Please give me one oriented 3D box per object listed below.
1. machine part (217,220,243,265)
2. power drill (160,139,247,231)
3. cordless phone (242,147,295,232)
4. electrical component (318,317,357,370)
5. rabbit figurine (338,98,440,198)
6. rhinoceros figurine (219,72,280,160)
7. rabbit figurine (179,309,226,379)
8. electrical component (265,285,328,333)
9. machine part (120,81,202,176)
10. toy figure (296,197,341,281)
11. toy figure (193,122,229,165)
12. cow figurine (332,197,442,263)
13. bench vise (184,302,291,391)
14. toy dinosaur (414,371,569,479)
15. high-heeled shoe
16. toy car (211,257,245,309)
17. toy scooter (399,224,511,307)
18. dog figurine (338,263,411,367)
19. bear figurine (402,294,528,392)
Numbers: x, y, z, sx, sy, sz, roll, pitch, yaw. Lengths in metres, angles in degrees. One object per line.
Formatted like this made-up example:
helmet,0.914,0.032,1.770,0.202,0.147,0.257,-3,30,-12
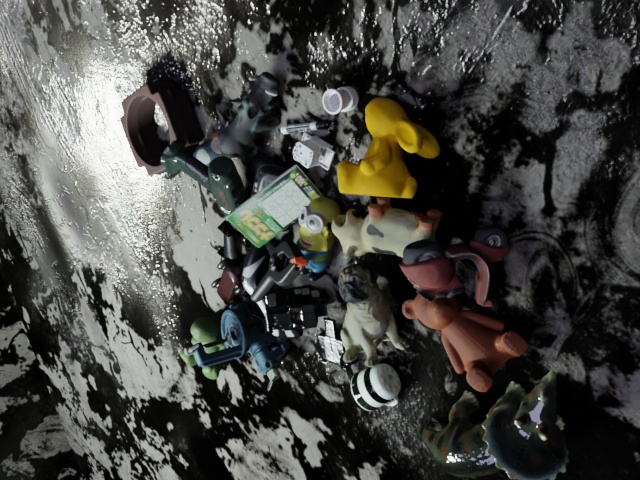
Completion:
machine part,-0.225,0.018,1.326,0.084,0.039,0.138,35,140,35
power drill,-0.254,-0.123,1.209,0.207,0.086,0.231,37,156,14
cordless phone,-0.127,-0.113,1.179,0.184,0.089,0.146,41,132,35
electrical component,0.036,0.219,1.184,0.075,0.048,0.119,3,109,39
rabbit figurine,0.113,-0.159,0.919,0.163,0.122,0.173,4,91,41
rhinoceros figurine,-0.143,-0.252,1.094,0.073,0.112,0.190,46,113,22
rabbit figurine,-0.278,0.255,1.396,0.121,0.159,0.170,33,145,24
electrical component,-0.052,0.148,1.170,0.134,0.115,0.058,-7,109,-2
machine part,-0.390,-0.272,1.319,0.201,0.087,0.201,-14,97,43
toy figure,-0.005,-0.005,1.105,0.082,0.089,0.180,17,129,17
toy figure,-0.237,-0.211,1.235,0.064,0.058,0.154,34,139,-28
cow figurine,0.114,-0.010,0.982,0.195,0.085,0.127,14,116,20
bench vise,-0.201,0.258,1.287,0.129,0.240,0.224,-49,59,46
toy dinosaur,0.276,0.350,0.935,0.405,0.192,0.131,-41,78,41
high-heeled shoe,-0.099,0.113,1.242,0.145,0.086,0.248,14,115,23
toy car,-0.223,0.111,1.341,0.089,0.053,0.202,50,153,9
toy scooter,0.229,0.057,0.891,0.184,0.075,0.135,-13,102,3
dog figurine,0.077,0.132,1.058,0.172,0.121,0.190,-10,103,57
bear figurine,0.241,0.148,0.930,0.120,0.132,0.196,-44,79,3
